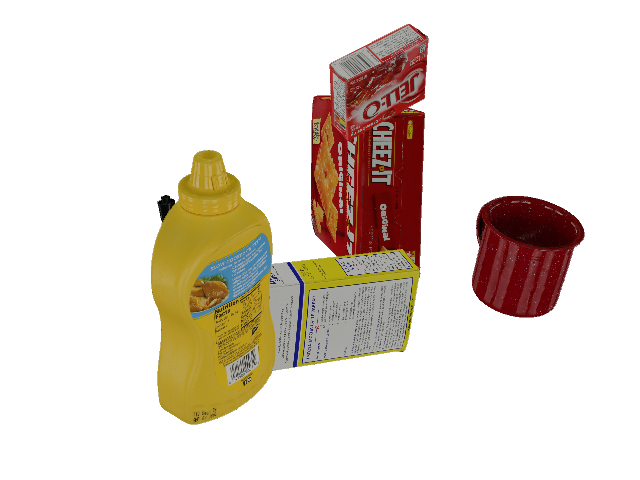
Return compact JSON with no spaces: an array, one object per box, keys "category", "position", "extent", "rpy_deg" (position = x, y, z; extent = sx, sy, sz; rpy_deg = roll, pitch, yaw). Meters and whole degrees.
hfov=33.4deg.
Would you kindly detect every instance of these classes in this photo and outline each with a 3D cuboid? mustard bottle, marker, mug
[{"category":"mustard bottle","position":[-0.073,0.027,0.730],"extent":[0.058,0.192,0.096],"rpy_deg":[25,39,33]},{"category":"marker","position":[-0.163,0.008,1.177],"extent":[0.020,0.121,0.020],"rpy_deg":[-4,22,2]},{"category":"mug","position":[0.180,0.011,0.987],"extent":[0.093,0.081,0.117],"rpy_deg":[-11,37,-28]}]

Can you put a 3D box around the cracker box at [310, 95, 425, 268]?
[{"category":"cracker box","position":[0.043,-0.063,1.114],"extent":[0.072,0.164,0.214],"rpy_deg":[-3,13,-12]}]

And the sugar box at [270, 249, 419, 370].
[{"category":"sugar box","position":[-0.003,0.064,0.956],"extent":[0.176,0.093,0.048],"rpy_deg":[-4,30,-18]}]

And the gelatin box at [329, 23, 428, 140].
[{"category":"gelatin box","position":[0.051,-0.137,0.925],"extent":[0.089,0.030,0.073],"rpy_deg":[-30,-33,-19]}]
